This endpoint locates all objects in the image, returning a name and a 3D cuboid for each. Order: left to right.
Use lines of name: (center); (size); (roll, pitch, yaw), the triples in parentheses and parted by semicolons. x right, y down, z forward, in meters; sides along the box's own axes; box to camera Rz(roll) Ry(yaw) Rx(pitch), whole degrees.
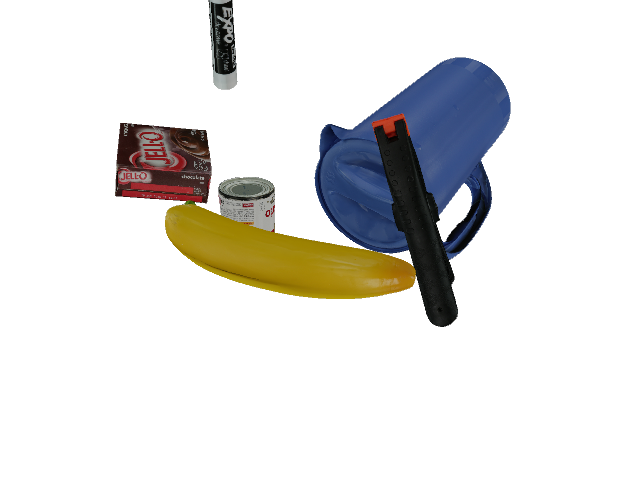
pudding box: (-0.156, -0.078, 1.056); (0.090, 0.039, 0.113); (5, 24, -11)
marker: (-0.074, -0.166, 0.797); (0.020, 0.020, 0.121); (0, -44, -1)
soup can: (-0.087, -0.017, 1.261); (0.068, 0.102, 0.068); (1, 25, -1)
banana: (-0.036, 0.005, 0.703); (0.198, 0.037, 0.069); (19, 36, 31)
clamp: (0.080, -0.014, 0.868); (0.039, 0.171, 0.120); (-21, 20, 4)
pitcher: (0.117, -0.093, 1.143); (0.145, 0.149, 0.242); (13, 38, 30)
